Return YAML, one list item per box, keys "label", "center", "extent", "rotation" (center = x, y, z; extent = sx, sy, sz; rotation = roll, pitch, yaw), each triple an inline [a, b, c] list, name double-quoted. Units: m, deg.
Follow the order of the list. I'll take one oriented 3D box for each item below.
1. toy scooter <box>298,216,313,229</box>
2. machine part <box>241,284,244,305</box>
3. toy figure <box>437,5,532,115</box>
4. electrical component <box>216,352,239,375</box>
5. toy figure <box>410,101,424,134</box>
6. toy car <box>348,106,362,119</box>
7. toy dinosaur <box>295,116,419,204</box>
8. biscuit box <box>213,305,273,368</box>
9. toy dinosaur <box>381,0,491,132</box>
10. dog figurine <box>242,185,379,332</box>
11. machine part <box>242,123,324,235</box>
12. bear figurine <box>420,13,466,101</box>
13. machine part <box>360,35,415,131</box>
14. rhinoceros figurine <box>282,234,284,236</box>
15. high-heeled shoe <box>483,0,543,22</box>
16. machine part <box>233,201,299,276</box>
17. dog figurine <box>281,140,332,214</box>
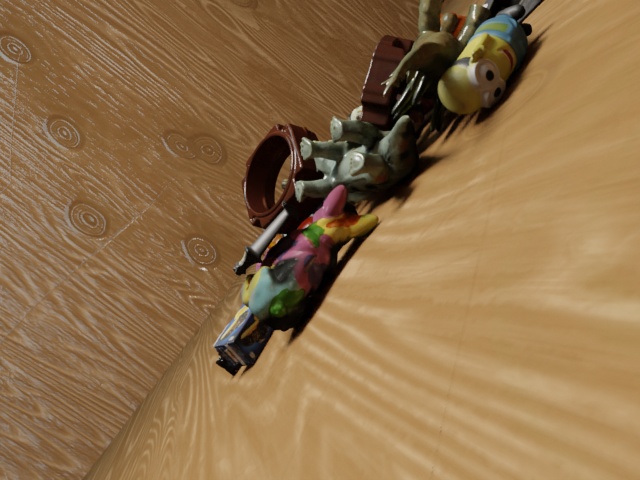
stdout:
- label: "toy scooter"
  center: [-0.002, -0.003, 1.011]
  extent: [0.135, 0.075, 0.184]
  rotation: [-48, 12, 30]
- label: "machine part"
  center: [-0.134, 0.126, 1.180]
  extent: [0.079, 0.079, 0.243]
  rotation: [-53, 9, -6]
- label: "toy figure"
  center: [0.231, -0.245, 0.744]
  extent: [0.180, 0.082, 0.089]
  rotation: [-57, 14, -26]
- label: "electrical component"
  center: [-0.162, 0.209, 1.065]
  extent: [0.075, 0.048, 0.119]
  rotation: [-50, 9, 7]
- label: "toy figure"
  center: [0.171, -0.225, 1.083]
  extent: [0.064, 0.057, 0.154]
  rotation: [3, 44, 44]
- label: "toy car"
  center: [0.108, -0.241, 1.260]
  extent: [0.074, 0.056, 0.201]
  rotation: [-14, -27, -2]
- label: "toy dinosaur"
  center: [0.086, -0.132, 0.902]
  extent: [0.405, 0.192, 0.131]
  rotation: [0, 94, 59]
- label: "biscuit box"
  center: [-0.114, 0.140, 1.005]
  extent: [0.059, 0.062, 0.203]
  rotation: [-22, 25, 40]
- label: "toy dinosaur"
  center: [0.183, -0.272, 0.838]
  extent: [0.471, 0.105, 0.198]
  rotation: [-21, -50, -64]
- label: "dog figurine"
  center: [-0.011, 0.021, 0.843]
  extent: [0.219, 0.108, 0.191]
  rotation: [-46, 8, 19]
- label: "machine part"
  center: [-0.080, -0.130, 1.144]
  extent: [0.201, 0.087, 0.201]
  rotation: [-44, 49, 34]
- label: "bear figurine"
  center: [0.223, -0.363, 1.065]
  extent: [0.196, 0.120, 0.132]
  rotation: [-36, 28, -16]
- label: "machine part"
  center: [0.125, -0.260, 0.935]
  extent: [0.179, 0.056, 0.179]
  rotation: [18, -90, -72]
- label: "rhinoceros figurine"
  center: [-0.032, -0.053, 1.416]
  extent: [0.190, 0.073, 0.112]
  rotation: [-50, 6, 16]
- label: "high-heeled shoe"
  center: [0.332, -0.407, 0.915]
  extent: [0.145, 0.086, 0.249]
  rotation: [-55, 3, -3]
- label: "machine part"
  center: [-0.086, 0.000, 0.843]
  extent: [0.139, 0.039, 0.084]
  rotation: [-49, 4, -7]
- label: "dog figurine"
  center: [0.024, -0.130, 1.181]
  extent: [0.191, 0.121, 0.172]
  rotation: [33, 104, 52]
